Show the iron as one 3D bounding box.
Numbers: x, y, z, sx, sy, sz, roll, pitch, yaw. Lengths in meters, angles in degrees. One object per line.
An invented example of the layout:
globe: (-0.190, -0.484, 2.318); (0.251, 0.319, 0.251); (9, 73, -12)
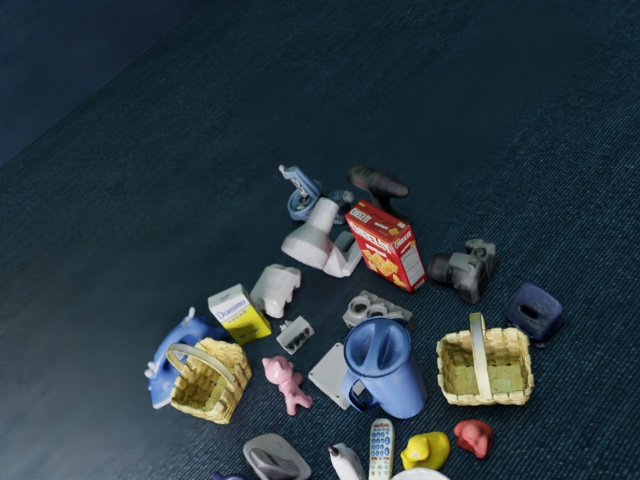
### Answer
iron: (-0.363, 0.294, 1.450); (0.118, 0.142, 0.259); (22, 64, 36)

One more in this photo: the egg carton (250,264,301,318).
egg carton: (-0.118, 0.133, 1.525); (0.107, 0.070, 0.150); (10, 57, 31)

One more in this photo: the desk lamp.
desk lamp: (0.014, 0.005, 1.473); (0.117, 0.214, 0.203); (18, 62, 35)

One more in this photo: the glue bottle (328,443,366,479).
glue bottle: (0.047, 0.436, 1.123); (0.037, 0.174, 0.078); (-22, 47, 6)

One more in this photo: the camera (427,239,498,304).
camera: (0.334, 0.057, 1.363); (0.136, 0.101, 0.143); (16, 61, 34)

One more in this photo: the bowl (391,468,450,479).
bowl: (0.192, 0.516, 1.058); (0.167, 0.075, 0.167); (-12, 48, 15)

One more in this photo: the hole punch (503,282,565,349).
hole punch: (0.457, 0.160, 1.227); (0.101, 0.091, 0.108); (-41, 47, -11)

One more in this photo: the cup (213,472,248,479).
cup: (-0.174, 0.538, 1.191); (0.092, 0.095, 0.117); (-44, 48, -15)

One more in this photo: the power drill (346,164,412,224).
power drill: (0.170, -0.109, 1.503); (0.076, 0.209, 0.228); (-43, 48, -14)

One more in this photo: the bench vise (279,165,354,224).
bench vise: (-0.014, -0.142, 1.605); (0.207, 0.220, 0.121); (-15, 48, 13)

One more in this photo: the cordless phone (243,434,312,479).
cordless phone: (-0.109, 0.445, 1.178); (0.094, 0.185, 0.147); (-46, 49, -16)

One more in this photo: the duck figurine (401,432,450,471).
duck figurine: (0.205, 0.413, 1.132); (0.104, 0.086, 0.077); (-33, 46, -4)

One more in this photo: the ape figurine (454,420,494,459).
ape figurine: (0.299, 0.380, 1.113); (0.076, 0.092, 0.077); (-25, 46, 3)

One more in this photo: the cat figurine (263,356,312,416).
cat figurine: (-0.081, 0.322, 1.316); (0.067, 0.118, 0.127); (-31, 46, -2)
